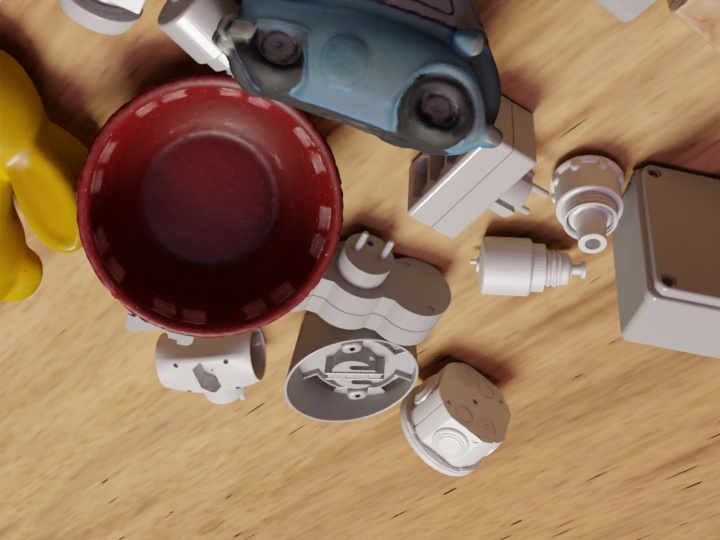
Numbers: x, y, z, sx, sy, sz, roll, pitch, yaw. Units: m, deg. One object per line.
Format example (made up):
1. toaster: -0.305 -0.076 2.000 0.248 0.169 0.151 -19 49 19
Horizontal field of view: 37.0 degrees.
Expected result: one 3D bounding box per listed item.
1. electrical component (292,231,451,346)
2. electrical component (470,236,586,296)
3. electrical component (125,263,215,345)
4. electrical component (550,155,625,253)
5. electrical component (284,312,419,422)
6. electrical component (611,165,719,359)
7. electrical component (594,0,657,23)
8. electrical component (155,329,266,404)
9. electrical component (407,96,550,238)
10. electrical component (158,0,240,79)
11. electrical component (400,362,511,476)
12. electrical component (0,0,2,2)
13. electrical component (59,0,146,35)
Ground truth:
1. electrical component: 0.000 0.000 0.747 0.138 0.052 0.073 17 136 -13
2. electrical component: 0.116 -0.002 0.742 0.078 0.040 0.040 3 138 3
3. electrical component: -0.129 0.001 0.759 0.050 0.055 0.089 16 137 -12
4. electrical component: 0.146 -0.039 0.683 0.048 0.062 0.048 3 138 3
5. electrical component: -0.005 0.069 0.815 0.099 0.064 0.099 3 138 3
6. electrical component: 0.221 -0.003 0.681 0.109 0.108 0.056 11 140 -6
7. electrical component: 0.142 -0.186 0.510 0.057 0.078 0.113 28 133 -27
8. electrical component: -0.112 0.080 0.853 0.077 0.043 0.079 -5 137 11
9. electrical component: 0.084 -0.058 0.679 0.076 0.047 0.083 26 133 -22
10. electrical component: -0.080 -0.134 0.617 0.040 0.040 0.078 -27 129 30
11. electrical component: 0.076 0.117 0.849 0.080 0.080 0.051 27 129 -22
12. electrical component: -0.193 -0.188 0.570 0.064 0.042 0.081 21 135 -12
13. electrical component: -0.136 -0.163 0.588 0.066 0.048 0.055 23 127 -18
